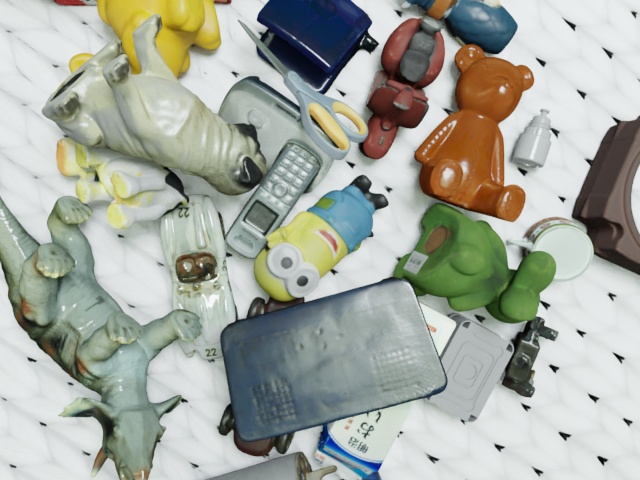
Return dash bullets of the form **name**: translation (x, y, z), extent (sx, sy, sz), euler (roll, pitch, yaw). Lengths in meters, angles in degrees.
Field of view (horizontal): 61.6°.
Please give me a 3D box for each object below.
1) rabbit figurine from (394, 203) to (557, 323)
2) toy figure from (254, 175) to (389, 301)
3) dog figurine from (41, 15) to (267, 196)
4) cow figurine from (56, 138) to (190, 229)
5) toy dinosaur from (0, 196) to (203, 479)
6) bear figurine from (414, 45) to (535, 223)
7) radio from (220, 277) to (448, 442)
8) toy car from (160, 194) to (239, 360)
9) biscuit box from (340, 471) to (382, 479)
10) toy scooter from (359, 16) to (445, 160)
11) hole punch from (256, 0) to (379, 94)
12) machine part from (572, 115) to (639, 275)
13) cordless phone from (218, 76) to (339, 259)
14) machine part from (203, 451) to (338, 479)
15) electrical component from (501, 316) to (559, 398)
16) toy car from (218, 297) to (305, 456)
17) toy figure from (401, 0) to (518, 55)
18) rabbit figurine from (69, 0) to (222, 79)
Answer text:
- **rabbit figurine**: translation (0.205, 0.040, 0.641), extent (0.170, 0.159, 0.121), euler (31, 80, -19)
- **toy figure**: translation (0.001, 0.001, 0.642), extent (0.082, 0.089, 0.180), euler (41, 68, 10)
- **dog figurine**: translation (-0.168, -0.105, 0.562), extent (0.190, 0.172, 0.121), euler (51, 49, -36)
- **cow figurine**: translation (-0.229, -0.078, 0.616), extent (0.168, 0.098, 0.068), euler (32, 120, 31)
- **toy dinosaur**: translation (-0.279, 0.090, 0.612), extent (0.405, 0.131, 0.192), euler (48, 117, 10)
- **bear figurine**: translation (0.195, -0.132, 0.635), extent (0.120, 0.132, 0.195), euler (22, 96, -11)
- **radio**: translation (0.011, 0.128, 0.594), extent (0.230, 0.073, 0.131), euler (-16, 83, 4)
- **toy car**: translation (-0.145, 0.046, 0.651), extent (0.074, 0.056, 0.201), euler (-9, 92, -4)
- **biscuit box**: translation (-0.009, 0.355, 0.667), extent (0.203, 0.063, 0.059), euler (-21, 92, -3)
- **toy scooter**: translation (0.098, -0.183, 0.621), extent (0.075, 0.135, 0.183), euler (22, 89, -3)
- **hole punch**: translation (-0.007, -0.252, 0.637), extent (0.142, 0.092, 0.116), euler (35, 86, -1)
- **machine part**: translation (0.446, -0.051, 0.674), extent (0.201, 0.087, 0.201), euler (24, 91, -3)
- **cordless phone**: translation (-0.078, -0.082, 0.641), extent (0.146, 0.089, 0.184), euler (34, 94, -5)
- **machine part**: translation (-0.092, 0.313, 0.640), extent (0.243, 0.079, 0.079), euler (-20, 93, 8)
- **electrical component**: translation (0.265, 0.146, 0.677), extent (0.045, 0.078, 0.102), euler (22, 90, 15)
- **toy car**: translation (-0.060, 0.162, 0.661), extent (0.089, 0.053, 0.202), euler (12, 86, 11)
- **toy figure**: translation (0.167, -0.284, 0.660), extent (0.154, 0.058, 0.064), euler (29, 111, -7)
- **rabbit figurine**: translation (-0.193, -0.197, 0.611), extent (0.162, 0.122, 0.173), euler (-5, 102, -5)
